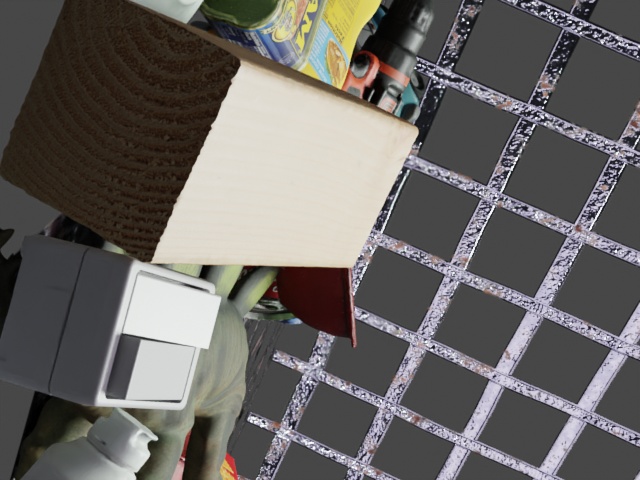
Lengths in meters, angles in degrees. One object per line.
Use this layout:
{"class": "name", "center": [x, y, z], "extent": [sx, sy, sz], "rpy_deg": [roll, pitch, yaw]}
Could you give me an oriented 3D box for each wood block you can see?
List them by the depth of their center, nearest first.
{"class": "wood block", "center": [-0.041, -0.045, 0.516], "extent": [0.205, 0.090, 0.091], "rpy_deg": [4, 113, -66]}

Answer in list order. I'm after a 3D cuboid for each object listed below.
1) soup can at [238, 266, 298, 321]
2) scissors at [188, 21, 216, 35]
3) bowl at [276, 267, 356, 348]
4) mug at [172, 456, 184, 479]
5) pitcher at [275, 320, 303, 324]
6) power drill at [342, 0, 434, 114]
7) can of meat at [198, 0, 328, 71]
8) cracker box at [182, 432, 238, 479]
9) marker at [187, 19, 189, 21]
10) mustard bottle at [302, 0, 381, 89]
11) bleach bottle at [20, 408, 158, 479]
{"class": "soup can", "center": [-0.043, 0.010, 0.878], "extent": [0.068, 0.068, 0.102], "rpy_deg": [103, -9, -73]}
{"class": "scissors", "center": [-0.095, -0.079, 0.605], "extent": [0.201, 0.016, 0.096], "rpy_deg": [-59, 169, -68]}
{"class": "bowl", "center": [-0.005, 0.001, 0.795], "extent": [0.162, 0.055, 0.162], "rpy_deg": [-3, 89, -89]}
{"class": "mug", "center": [-0.174, 0.221, 0.981], "extent": [0.081, 0.093, 0.117], "rpy_deg": [-60, -158, -14]}
{"class": "pitcher", "center": [-0.029, -0.039, 1.169], "extent": [0.144, 0.149, 0.243], "rpy_deg": [-42, 159, -37]}
{"class": "power drill", "center": [0.018, -0.149, 0.893], "extent": [0.187, 0.057, 0.184], "rpy_deg": [19, 99, -59]}
{"class": "can of meat", "center": [-0.030, -0.159, 0.636], "extent": [0.084, 0.057, 0.102], "rpy_deg": [47, 61, -76]}
{"class": "cracker box", "center": [-0.152, 0.294, 1.040], "extent": [0.164, 0.072, 0.214], "rpy_deg": [-44, -164, 2]}
{"class": "marker", "center": [-0.054, -0.175, 0.565], "extent": [0.020, 0.020, 0.121], "rpy_deg": [14, 100, -87]}
{"class": "mustard bottle", "center": [-0.016, -0.143, 0.730], "extent": [0.096, 0.058, 0.191], "rpy_deg": [48, 51, -37]}
{"class": "bleach bottle", "center": [-0.164, 0.184, 0.486], "extent": [0.250, 0.068, 0.102], "rpy_deg": [-53, 175, -9]}
